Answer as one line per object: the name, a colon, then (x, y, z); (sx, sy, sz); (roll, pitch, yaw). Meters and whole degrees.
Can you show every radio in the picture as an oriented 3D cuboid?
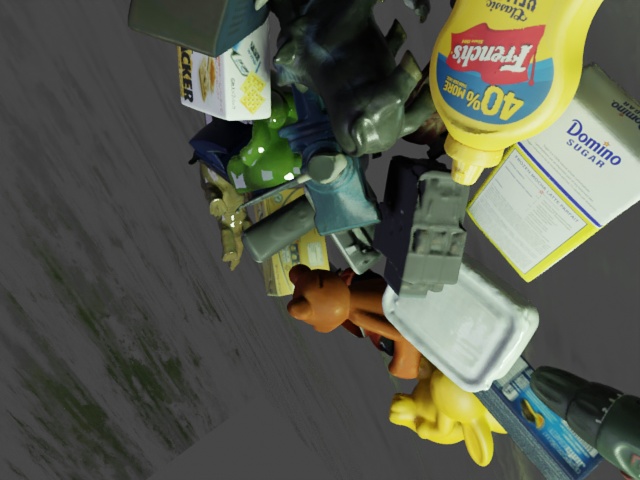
radio: (-0.078, -0.247, 0.462); (0.073, 0.230, 0.131); (20, 119, -6)

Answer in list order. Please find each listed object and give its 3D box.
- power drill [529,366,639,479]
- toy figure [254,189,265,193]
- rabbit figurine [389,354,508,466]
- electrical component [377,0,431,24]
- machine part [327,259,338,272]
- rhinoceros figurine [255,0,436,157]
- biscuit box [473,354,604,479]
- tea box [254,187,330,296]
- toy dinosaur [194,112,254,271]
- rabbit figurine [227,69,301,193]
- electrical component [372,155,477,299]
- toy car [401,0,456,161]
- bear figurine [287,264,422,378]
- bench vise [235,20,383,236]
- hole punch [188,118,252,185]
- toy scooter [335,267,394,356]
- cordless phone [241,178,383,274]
power drill: (0.318, 0.237, 0.516); (0.232, 0.086, 0.207); (19, 131, 56)
toy figure: (-0.056, -0.049, 0.969); (0.154, 0.058, 0.064); (49, 165, 6)
rabbit figurine: (0.182, 0.231, 0.747); (0.162, 0.122, 0.173); (42, 156, 24)
electrical component: (0.057, -0.218, 0.430); (0.102, 0.045, 0.078); (41, -166, 29)
machine part: (-0.036, 0.039, 1.027); (0.243, 0.079, 0.079); (45, 157, 33)
rhinoceros figurine: (0.016, -0.151, 0.439); (0.073, 0.112, 0.190); (21, -142, -61)
biscuit box: (0.237, 0.190, 0.643); (0.203, 0.059, 0.062); (51, 159, 18)
tea box: (-0.047, 0.002, 0.882); (0.068, 0.098, 0.169); (168, 96, -68)
toy dinosaur: (-0.194, -0.122, 1.075); (0.199, 0.105, 0.470); (-123, 27, -42)
rabbit figurine: (-0.071, -0.161, 0.755); (0.159, 0.121, 0.170); (1, 107, 63)
electrical component: (0.098, -0.012, 0.535); (0.115, 0.058, 0.134); (-118, 35, -74)
toy car: (0.113, -0.134, 0.450); (0.089, 0.053, 0.202); (59, 161, 3)
bear figurine: (0.047, 0.107, 0.748); (0.120, 0.196, 0.131); (-100, 14, -57)
bench vise: (0.001, -0.131, 0.550); (0.129, 0.223, 0.240); (-12, 98, 23)
hole punch: (-0.147, -0.170, 0.895); (0.116, 0.142, 0.092); (34, 155, 20)
toy scooter: (0.064, 0.109, 0.900); (0.135, 0.075, 0.183); (21, 144, 51)
cordless phone: (-0.001, -0.001, 0.724); (0.146, 0.184, 0.089); (58, 156, -3)
